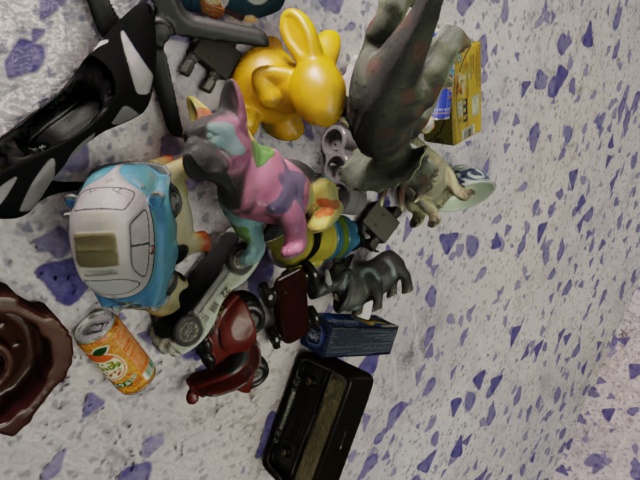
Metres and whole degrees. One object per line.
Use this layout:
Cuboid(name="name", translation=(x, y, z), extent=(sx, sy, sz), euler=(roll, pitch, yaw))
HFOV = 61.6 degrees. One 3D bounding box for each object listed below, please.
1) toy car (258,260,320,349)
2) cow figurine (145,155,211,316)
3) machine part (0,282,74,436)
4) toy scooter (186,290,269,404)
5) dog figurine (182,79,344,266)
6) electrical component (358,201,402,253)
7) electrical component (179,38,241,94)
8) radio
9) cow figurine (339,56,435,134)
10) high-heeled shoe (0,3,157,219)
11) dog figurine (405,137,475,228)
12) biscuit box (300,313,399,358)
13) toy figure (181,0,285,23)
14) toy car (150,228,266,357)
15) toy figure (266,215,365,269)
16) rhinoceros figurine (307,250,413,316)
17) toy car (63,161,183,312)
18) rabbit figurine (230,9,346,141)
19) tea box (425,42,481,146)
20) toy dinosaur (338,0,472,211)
Cuboid(name="toy car", translation=(-0.046, 0.097, 0.819), extent=(0.089, 0.053, 0.202), euler=(-25, 147, -15))
Cuboid(name="cow figurine", translation=(-0.202, 0.003, 0.644), extent=(0.127, 0.086, 0.194), euler=(-20, 116, -36))
Cuboid(name="machine part", translation=(-0.358, 0.127, 0.559), extent=(0.179, 0.056, 0.179), euler=(-18, 117, -38))
Cuboid(name="toy scooter", translation=(-0.141, 0.166, 0.777), extent=(0.135, 0.075, 0.183), euler=(-26, 127, -34))
Cuboid(name="dog figurine", translation=(-0.074, -0.089, 0.655), extent=(0.191, 0.109, 0.219), euler=(-45, 121, -43))
Cuboid(name="electrical component", translation=(0.103, -0.024, 0.968), extent=(0.078, 0.045, 0.102), euler=(37, 74, -17))
Cuboid(name="electrical component", translation=(-0.133, -0.233, 0.667), extent=(0.063, 0.021, 0.094), euler=(34, 81, -46))
Cuboid(name="radio", translation=(-0.008, 0.313, 0.920), extent=(0.073, 0.131, 0.229), euler=(19, 92, -46))
Cuboid(name="cow figurine", translation=(0.093, -0.196, 0.828), extent=(0.167, 0.068, 0.098), euler=(34, 90, -11))
Cuboid(name="high-heeled shoe", translation=(-0.258, -0.129, 0.520), extent=(0.145, 0.086, 0.248), euler=(-8, 130, -62))
Cuboid(name="dog figurine", translation=(0.165, -0.130, 0.965), extent=(0.121, 0.172, 0.190), euler=(-41, 99, -10))
Cuboid(name="biscuit box", translation=(0.058, 0.173, 0.983), extent=(0.202, 0.059, 0.062), euler=(11, 99, -47))
Cuboid(name="toy figure", translation=(-0.113, -0.297, 0.640), extent=(0.154, 0.058, 0.064), euler=(-19, 79, -37))
Cuboid(name="toy car", translation=(-0.153, 0.066, 0.723), extent=(0.201, 0.074, 0.056), euler=(-55, 134, -14))
Cuboid(name="toy figure", translation=(-0.003, -0.006, 0.834), extent=(0.180, 0.082, 0.089), euler=(-7, 146, -39))
Cuboid(name="rhinoceros figurine", translation=(0.069, 0.070, 0.913), extent=(0.190, 0.073, 0.112), euler=(-16, 87, -27))
Cuboid(name="toy car", translation=(-0.205, -0.001, 0.542), extent=(0.103, 0.109, 0.161), euler=(-25, 115, -82))
Cuboid(name="rabbit figurine", translation=(-0.025, -0.195, 0.680), extent=(0.122, 0.173, 0.162), euler=(15, 99, -42))
Cuboid(name="tea box", translation=(0.244, -0.271, 0.992), extent=(0.098, 0.068, 0.169), euler=(-29, 123, -35))
Cuboid(name="toy dinosaur", translation=(0.087, -0.165, 0.654), extent=(0.192, 0.131, 0.404), euler=(-66, 164, -9))
